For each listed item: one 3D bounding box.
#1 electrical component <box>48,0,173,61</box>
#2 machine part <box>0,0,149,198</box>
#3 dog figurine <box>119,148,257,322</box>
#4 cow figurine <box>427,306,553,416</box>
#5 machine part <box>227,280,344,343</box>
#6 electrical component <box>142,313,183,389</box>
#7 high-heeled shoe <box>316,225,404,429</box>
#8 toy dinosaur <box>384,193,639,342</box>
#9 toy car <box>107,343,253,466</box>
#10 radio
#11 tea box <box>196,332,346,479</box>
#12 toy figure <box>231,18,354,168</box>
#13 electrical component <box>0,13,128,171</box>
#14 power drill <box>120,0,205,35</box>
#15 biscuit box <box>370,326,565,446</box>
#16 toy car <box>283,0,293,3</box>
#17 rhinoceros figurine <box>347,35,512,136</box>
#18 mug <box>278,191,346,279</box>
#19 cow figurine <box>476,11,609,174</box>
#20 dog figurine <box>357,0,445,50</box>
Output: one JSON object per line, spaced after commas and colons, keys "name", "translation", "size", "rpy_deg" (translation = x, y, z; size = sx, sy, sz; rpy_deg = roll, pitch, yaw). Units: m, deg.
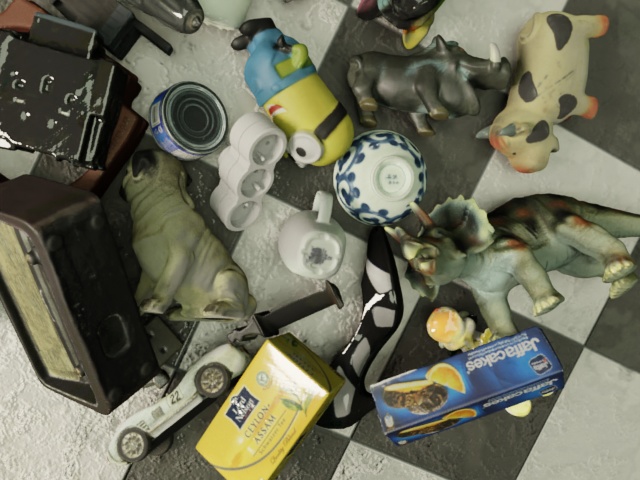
{"name": "electrical component", "translation": [-0.225, -0.232, 0.592], "size": [0.119, 0.075, 0.048], "rpy_deg": [38, 90, -13]}
{"name": "machine part", "translation": [-0.309, -0.134, 0.585], "size": [0.201, 0.087, 0.201], "rpy_deg": [35, 90, -11]}
{"name": "dog figurine", "translation": [-0.147, -0.003, 0.627], "size": [0.172, 0.121, 0.190], "rpy_deg": [19, 69, -48]}
{"name": "cow figurine", "translation": [0.212, 0.144, 0.696], "size": [0.167, 0.098, 0.068], "rpy_deg": [41, 95, 8]}
{"name": "machine part", "translation": [-0.038, 0.090, 0.648], "size": [0.139, 0.084, 0.039], "rpy_deg": [-24, 74, 9]}
{"name": "electrical component", "translation": [-0.217, 0.132, 0.653], "size": [0.102, 0.045, 0.078], "rpy_deg": [46, 61, -13]}
{"name": "high-heeled shoe", "translation": [0.033, 0.112, 0.677], "size": [0.145, 0.086, 0.248], "rpy_deg": [-7, 88, 12]}
{"name": "toy dinosaur", "translation": [0.263, 0.002, 0.662], "size": [0.405, 0.131, 0.192], "rpy_deg": [-17, 60, -21]}
{"name": "toy car", "translation": [-0.167, 0.199, 0.647], "size": [0.202, 0.073, 0.056], "rpy_deg": [-39, 73, -2]}
{"name": "radio", "translation": [-0.250, 0.057, 0.530], "size": [0.131, 0.073, 0.229], "rpy_deg": [11, 124, 32]}
{"name": "tea box", "translation": [-0.059, 0.207, 0.640], "size": [0.098, 0.068, 0.169], "rpy_deg": [35, 102, 17]}
{"name": "toy figure", "translation": [-0.028, -0.169, 0.623], "size": [0.089, 0.082, 0.180], "rpy_deg": [-29, 97, -3]}
{"name": "electrical component", "translation": [-0.255, -0.143, 0.520], "size": [0.115, 0.058, 0.134], "rpy_deg": [13, 95, -11]}
{"name": "power drill", "translation": [-0.164, -0.341, 0.538], "size": [0.232, 0.086, 0.207], "rpy_deg": [34, 109, 19]}
{"name": "biscuit box", "translation": [0.162, 0.163, 0.597], "size": [0.203, 0.059, 0.062], "rpy_deg": [-24, 141, 9]}
{"name": "toy car", "translation": [-0.011, -0.354, 0.594], "size": [0.103, 0.109, 0.161], "rpy_deg": [-16, 108, -24]}
{"name": "rhinoceros figurine", "translation": [0.127, -0.186, 0.639], "size": [0.190, 0.073, 0.112], "rpy_deg": [2, 78, 5]}
{"name": "mug", "translation": [-0.001, -0.002, 0.632], "size": [0.081, 0.107, 0.109], "rpy_deg": [18, 97, -11]}
{"name": "cow figurine", "translation": [0.270, -0.179, 0.661], "size": [0.127, 0.085, 0.194], "rpy_deg": [3, 99, -14]}
{"name": "dog figurine", "translation": [0.136, -0.338, 0.620], "size": [0.108, 0.192, 0.219], "rpy_deg": [29, 126, -13]}
